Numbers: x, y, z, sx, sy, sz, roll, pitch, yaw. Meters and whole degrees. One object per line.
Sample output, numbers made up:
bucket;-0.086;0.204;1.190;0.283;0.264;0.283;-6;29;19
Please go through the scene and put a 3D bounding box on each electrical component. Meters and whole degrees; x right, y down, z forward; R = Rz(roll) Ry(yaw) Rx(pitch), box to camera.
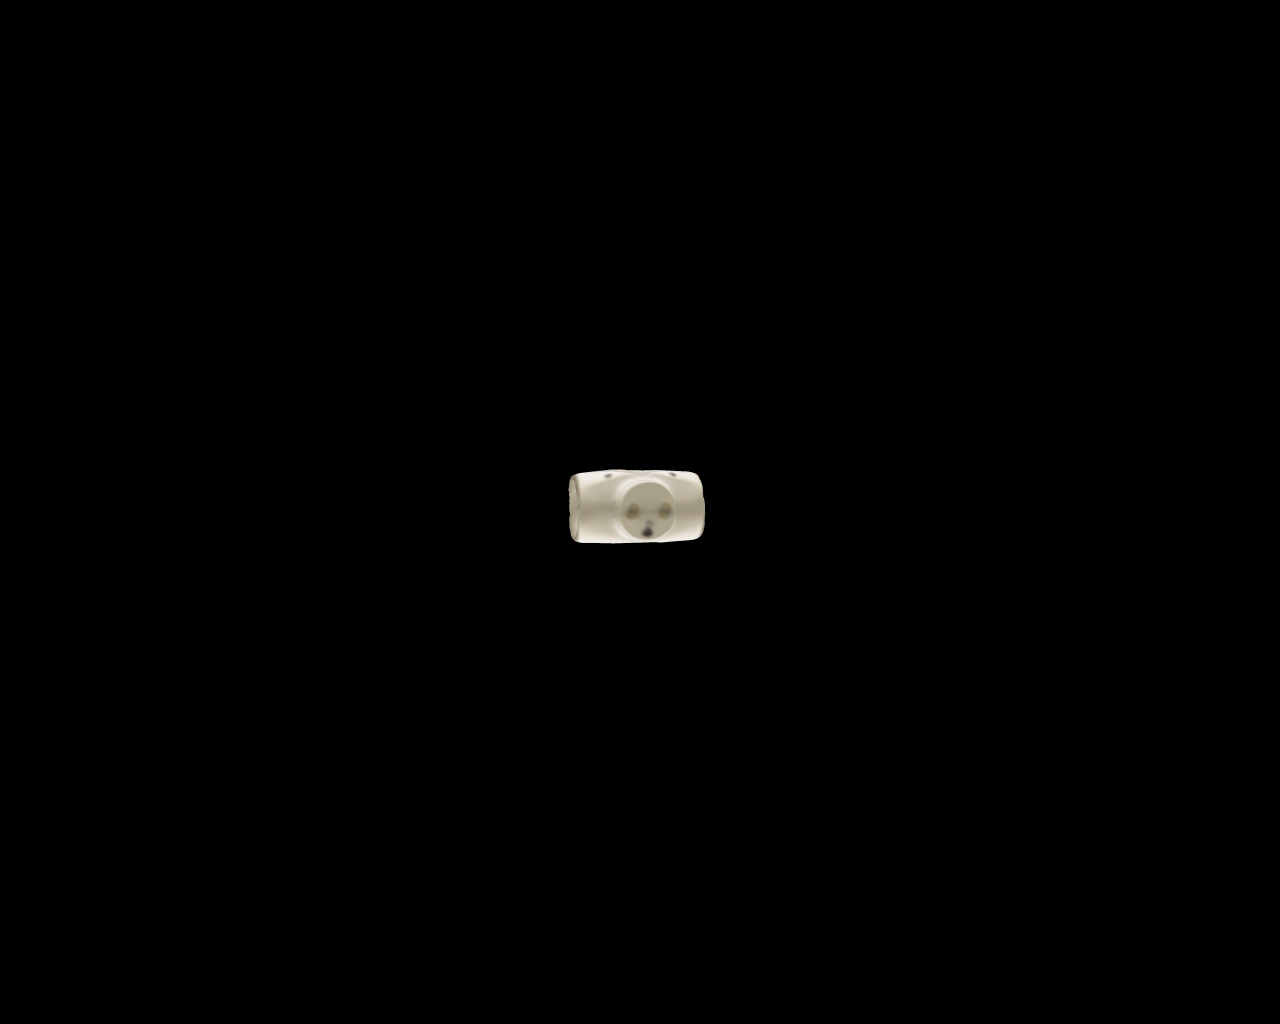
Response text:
electrical component;0.001;-0.003;0.650;0.077;0.043;0.079;-1;4;-11
